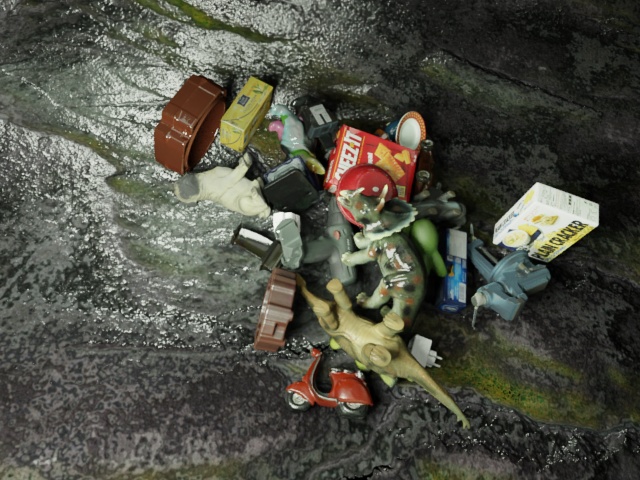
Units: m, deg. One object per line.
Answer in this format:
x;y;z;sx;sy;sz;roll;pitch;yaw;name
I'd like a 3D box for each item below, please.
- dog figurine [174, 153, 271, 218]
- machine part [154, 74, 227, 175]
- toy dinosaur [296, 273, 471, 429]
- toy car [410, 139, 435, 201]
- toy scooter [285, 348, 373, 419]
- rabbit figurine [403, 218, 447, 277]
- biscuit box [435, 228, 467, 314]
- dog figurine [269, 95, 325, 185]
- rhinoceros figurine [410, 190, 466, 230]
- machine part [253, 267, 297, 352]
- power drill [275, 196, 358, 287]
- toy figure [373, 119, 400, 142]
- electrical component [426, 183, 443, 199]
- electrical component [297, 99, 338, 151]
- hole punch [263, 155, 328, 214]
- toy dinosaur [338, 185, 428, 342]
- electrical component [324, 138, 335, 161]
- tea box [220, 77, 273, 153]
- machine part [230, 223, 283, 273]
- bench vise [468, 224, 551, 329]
-0.231;-0.101;1.278;0.191;0.121;0.172;-24;94;8;dog figurine
-0.303;-0.269;1.270;0.087;0.201;0.201;28;61;0;machine part
0.120;0.220;1.105;0.472;0.198;0.105;38;71;20;toy dinosaur
0.270;-0.176;1.385;0.053;0.089;0.202;12;44;4;toy car
0.022;0.297;1.124;0.184;0.075;0.135;8;61;-3;toy scooter
0.221;0.025;1.248;0.121;0.170;0.159;-15;66;-18;rabbit figurine
0.319;0.074;1.306;0.059;0.062;0.203;13;62;-6;biscuit box
-0.032;-0.245;1.375;0.191;0.108;0.219;-24;75;-25;dog figurine
0.296;-0.064;1.338;0.190;0.112;0.073;3;56;-34;rhinoceros figurine
-0.093;0.147;1.123;0.056;0.179;0.179;14;61;-9;machine part
-0.003;-0.004;1.241;0.207;0.086;0.232;7;64;-47;power drill
0.183;-0.279;1.461;0.154;0.057;0.064;-31;38;-20;toy figure
0.291;-0.120;1.422;0.063;0.021;0.094;23;61;1;electrical component
0.002;-0.279;1.315;0.075;0.047;0.119;-19;73;-22;electrical component
-0.068;-0.128;1.290;0.142;0.115;0.092;-29;35;13;hole punch
0.167;0.065;1.176;0.131;0.192;0.404;-23;86;-47;toy dinosaur
0.059;-0.231;1.416;0.078;0.045;0.102;25;62;-3;electrical component
-0.189;-0.322;1.382;0.068;0.098;0.169;25;60;0;tea box
-0.144;0.019;1.247;0.139;0.039;0.084;32;75;5;machine part
0.422;0.079;1.301;0.224;0.128;0.241;-25;50;-13;bench vise
